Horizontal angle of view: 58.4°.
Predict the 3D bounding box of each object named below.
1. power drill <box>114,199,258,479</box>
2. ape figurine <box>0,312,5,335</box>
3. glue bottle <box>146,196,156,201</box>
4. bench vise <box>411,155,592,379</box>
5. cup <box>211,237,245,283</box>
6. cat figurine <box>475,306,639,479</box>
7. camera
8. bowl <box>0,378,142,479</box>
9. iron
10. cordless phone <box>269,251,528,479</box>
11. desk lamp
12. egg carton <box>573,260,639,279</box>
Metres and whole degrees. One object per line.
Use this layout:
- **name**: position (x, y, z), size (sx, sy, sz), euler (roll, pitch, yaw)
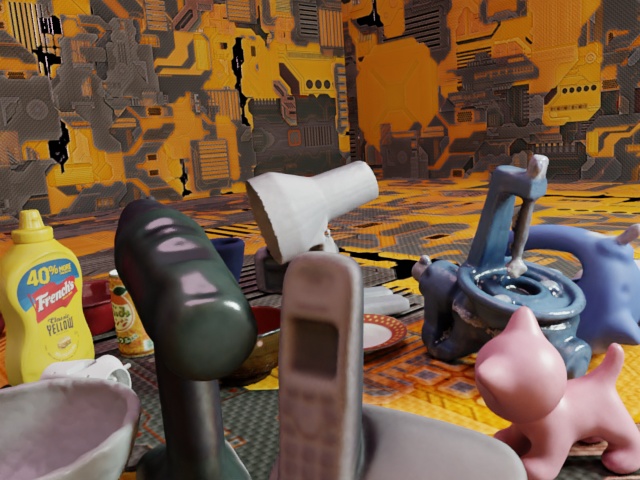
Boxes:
- **power drill**: position (-0.103, 0.080, 0.413), size (0.076, 0.208, 0.228), euler (-9, 11, -26)
- **ape figurine**: position (-0.484, 0.097, 0.798), size (0.078, 0.092, 0.076), euler (-7, 11, -19)
- **glue bottle**: position (-0.277, 0.012, 0.965), size (0.078, 0.173, 0.037), euler (-3, 10, 5)
- **bench vise**: position (0.164, 0.026, 0.577), size (0.206, 0.220, 0.122), euler (4, 13, 38)
- **cup**: position (-0.172, 0.051, 0.928), size (0.091, 0.095, 0.118), euler (3, 12, 32)
- **cat figurine**: position (0.166, 0.107, 0.416), size (0.128, 0.118, 0.067), euler (-6, 10, -8)
- **camera**: position (-0.022, 0.029, 0.977), size (0.142, 0.101, 0.137), euler (1, 11, 26)
- **bowl**: position (-0.203, 0.159, 0.387), size (0.167, 0.075, 0.167), euler (-4, 10, 1)
- **iron**: position (0.248, 0.044, 0.667), size (0.119, 0.141, 0.257), euler (-14, 14, -43)
- **cordless phone**: position (0.034, 0.101, 0.307), size (0.147, 0.185, 0.094), euler (2, 12, 31)
- **desk lamp**: position (0.007, 0.003, 0.788), size (0.203, 0.213, 0.117), euler (-7, 11, -17)
- **egg carton**: position (0.388, 0.066, 0.697), size (0.149, 0.069, 0.107), euler (5, 14, 42)
